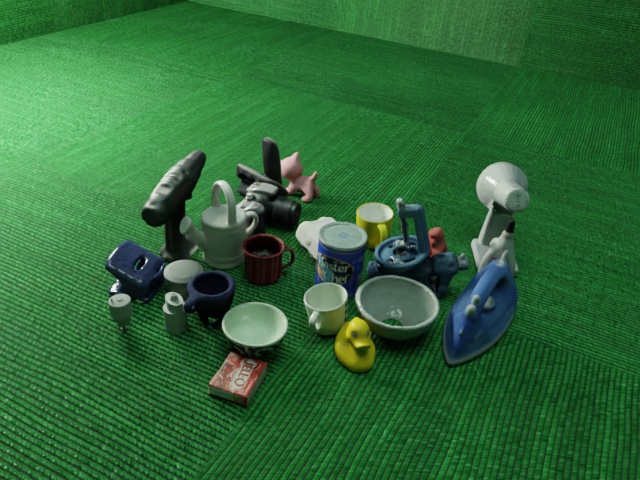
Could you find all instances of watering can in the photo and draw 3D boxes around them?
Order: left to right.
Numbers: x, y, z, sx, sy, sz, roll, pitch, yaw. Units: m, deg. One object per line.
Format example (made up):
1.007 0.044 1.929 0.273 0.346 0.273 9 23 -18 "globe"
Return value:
-0.218 -0.037 1.263 0.100 0.194 0.173 25 39 28 "watering can"

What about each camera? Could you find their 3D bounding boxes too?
-0.124 -0.078 1.423 0.136 0.101 0.143 14 35 13 "camera"

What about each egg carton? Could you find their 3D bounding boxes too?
0.012 0.005 1.345 0.107 0.069 0.150 -15 39 -28 "egg carton"

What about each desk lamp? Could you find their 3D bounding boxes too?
0.437 -0.058 1.367 0.118 0.214 0.203 6 34 1 "desk lamp"

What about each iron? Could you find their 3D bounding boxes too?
0.319 0.128 1.137 0.118 0.141 0.259 22 37 24 "iron"

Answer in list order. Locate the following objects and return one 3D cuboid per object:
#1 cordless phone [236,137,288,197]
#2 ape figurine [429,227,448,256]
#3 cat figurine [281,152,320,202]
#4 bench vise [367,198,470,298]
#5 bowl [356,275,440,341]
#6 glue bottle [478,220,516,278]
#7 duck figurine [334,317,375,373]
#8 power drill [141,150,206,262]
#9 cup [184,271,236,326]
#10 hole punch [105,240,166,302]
-0.155 -0.198 1.522 0.147 0.185 0.094 26 39 29 "cordless phone"
0.268 0.010 1.351 0.076 0.092 0.077 -1 34 -9 "ape figurine"
-0.060 -0.179 1.567 0.127 0.118 0.067 21 37 22 "cat figurine"
0.214 0.009 1.230 0.207 0.220 0.121 -2 34 -10 "bench vise"
0.150 0.147 1.146 0.167 0.075 0.167 4 34 -2 "bowl"
0.402 0.029 1.267 0.078 0.173 0.037 21 37 22 "glue bottle"
0.068 0.183 1.071 0.078 0.086 0.104 -5 35 -15 "duck figurine"
-0.315 -0.069 1.285 0.075 0.208 0.230 13 34 11 "power drill"
-0.217 0.127 1.108 0.091 0.095 0.118 22 37 23 "cup"
-0.378 0.061 1.188 0.101 0.091 0.108 9 34 6 "hole punch"
